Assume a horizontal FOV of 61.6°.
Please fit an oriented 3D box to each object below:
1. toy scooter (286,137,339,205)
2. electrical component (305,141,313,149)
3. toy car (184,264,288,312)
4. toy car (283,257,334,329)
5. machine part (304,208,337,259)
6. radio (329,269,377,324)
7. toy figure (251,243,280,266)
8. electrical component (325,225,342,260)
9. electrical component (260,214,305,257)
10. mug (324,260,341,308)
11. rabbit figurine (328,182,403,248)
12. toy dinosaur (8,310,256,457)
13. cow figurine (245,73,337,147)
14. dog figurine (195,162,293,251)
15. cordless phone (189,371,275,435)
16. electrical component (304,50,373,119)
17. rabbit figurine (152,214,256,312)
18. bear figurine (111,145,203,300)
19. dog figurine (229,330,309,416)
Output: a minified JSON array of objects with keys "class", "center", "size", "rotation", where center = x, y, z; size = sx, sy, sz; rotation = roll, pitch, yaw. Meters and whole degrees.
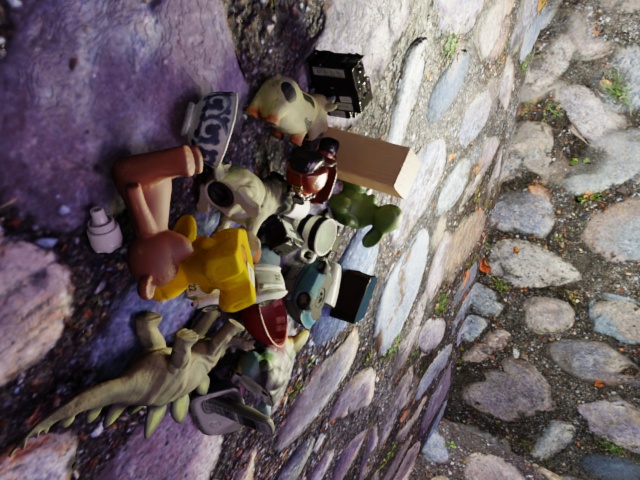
[{"class":"toy scooter","center":[-0.014,-0.117,1.040],"size":[0.184,0.075,0.135],"rotation":[-45,152,-59]},{"class":"electrical component","center":[-0.030,-0.147,1.130],"size":[0.102,0.045,0.078],"rotation":[80,12,-48]},{"class":"toy car","center":[-0.152,0.084,0.978],"size":[0.201,0.073,0.056],"rotation":[0,153,-39]},{"class":"toy car","center":[-0.038,0.111,1.216],"size":[0.109,0.103,0.161],"rotation":[65,43,-63]},{"class":"machine part","center":[-0.003,-0.004,1.278],"size":[0.139,0.039,0.084],"rotation":[-65,160,-11]},{"class":"radio","center":[0.096,0.149,1.454],"size":[0.229,0.073,0.131],"rotation":[19,90,-79]},{"class":"toy figure","center":[-0.130,0.028,1.046],"size":[0.058,0.064,0.154],"rotation":[-54,153,4]},{"class":"electrical component","center":[0.026,0.005,1.348],"size":[0.063,0.021,0.094],"rotation":[15,95,-62]},{"class":"electrical component","center":[-0.074,-0.009,1.096],"size":[0.048,0.075,0.119],"rotation":[-28,165,10]},{"class":"mug","center":[0.010,0.102,1.326],"size":[0.109,0.081,0.107],"rotation":[58,49,-66]},{"class":"rabbit figurine","center":[0.121,-0.055,1.317],"size":[0.121,0.170,0.158],"rotation":[-47,144,-35]},{"class":"toy dinosaur","center":[-0.267,0.224,0.894],"size":[0.471,0.105,0.198],"rotation":[2,109,-57]},{"class":"cow figurine","center":[-0.043,-0.244,1.004],"size":[0.127,0.086,0.194],"rotation":[-63,151,1]},{"class":"dog figurine","center":[-0.122,-0.095,0.961],"size":[0.190,0.121,0.172],"rotation":[-58,159,-46]},{"class":"cordless phone","center":[-0.162,0.356,1.077],"size":[0.089,0.184,0.146],"rotation":[-50,146,-40]},{"class":"electrical component","center":[0.040,-0.304,1.067],"size":[0.058,0.115,0.134],"rotation":[-54,148,-29]},{"class":"rabbit figurine","center":[-0.200,0.036,0.856],"size":[0.121,0.173,0.162],"rotation":[66,7,-54]},{"class":"bear figurine","center":[-0.216,-0.026,0.750],"size":[0.120,0.132,0.195],"rotation":[-109,-173,-82]},{"class":"dog figurine","center":[-0.102,0.252,1.173],"size":[0.219,0.109,0.191],"rotation":[-58,170,-39]}]
